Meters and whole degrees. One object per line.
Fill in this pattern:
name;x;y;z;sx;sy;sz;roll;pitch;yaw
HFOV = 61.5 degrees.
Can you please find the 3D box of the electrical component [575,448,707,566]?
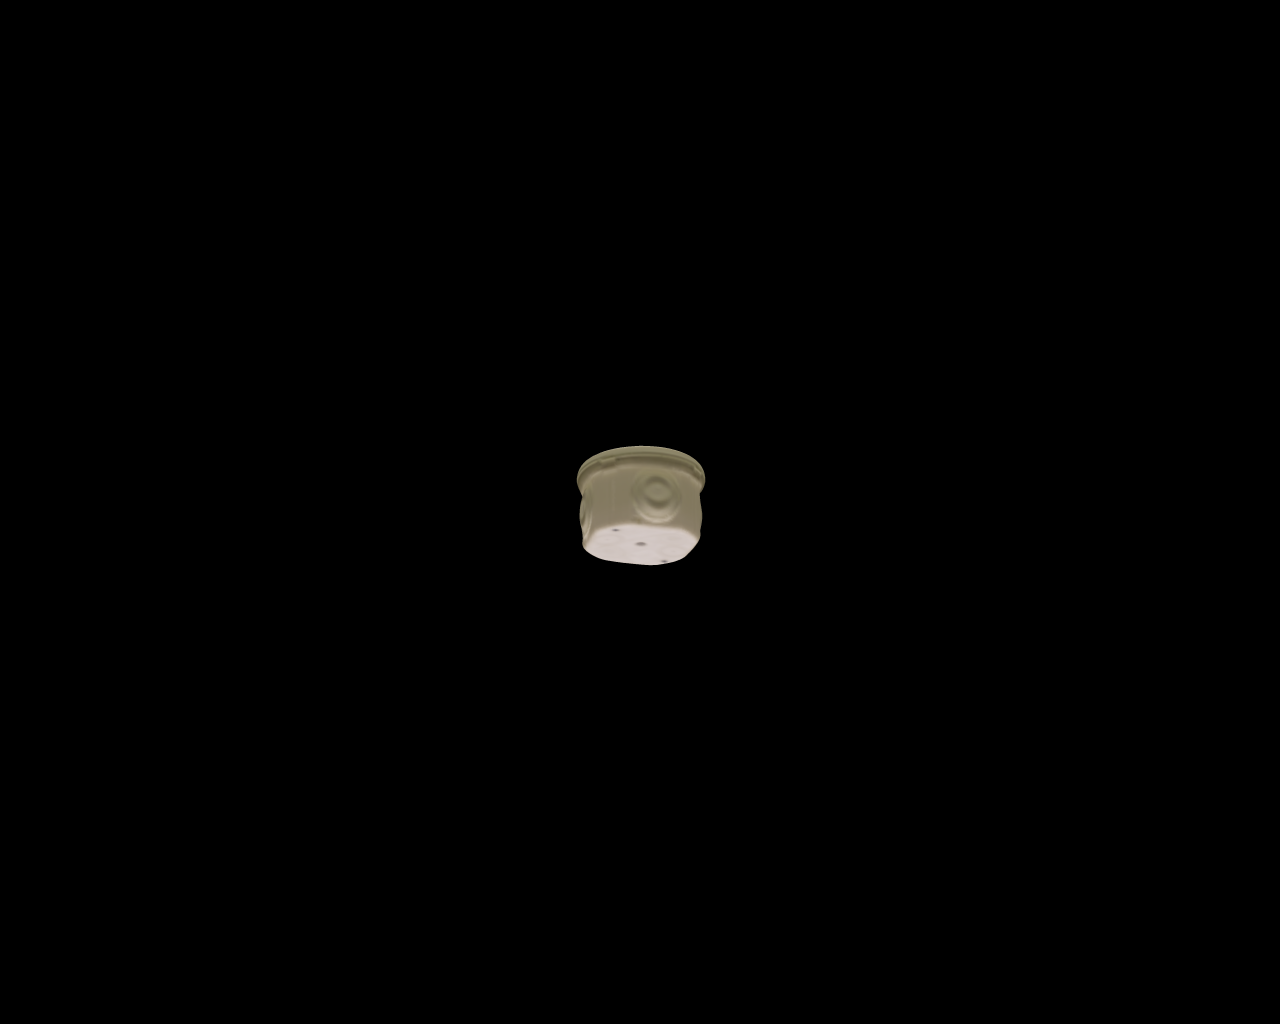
electrical component;0.001;-0.003;0.650;0.080;0.051;0.080;0;-23;0
